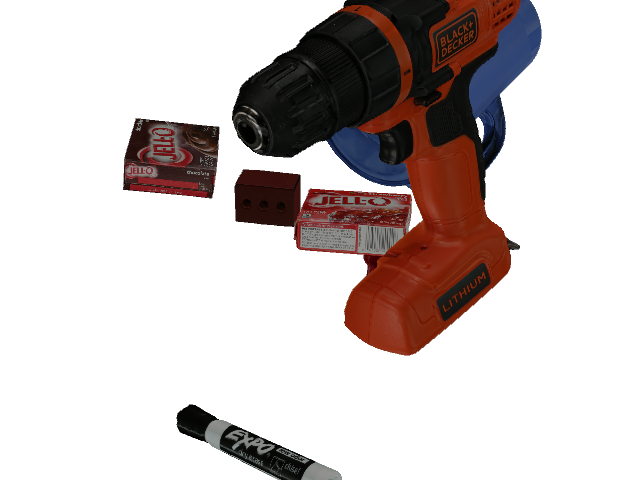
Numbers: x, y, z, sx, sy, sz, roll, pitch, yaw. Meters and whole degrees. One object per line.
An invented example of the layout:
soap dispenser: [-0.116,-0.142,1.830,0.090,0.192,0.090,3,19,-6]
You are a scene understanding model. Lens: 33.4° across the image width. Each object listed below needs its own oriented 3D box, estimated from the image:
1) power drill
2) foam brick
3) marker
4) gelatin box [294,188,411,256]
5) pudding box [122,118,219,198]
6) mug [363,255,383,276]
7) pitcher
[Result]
power drill: [0.040,-0.036,0.543,0.057,0.187,0.184,26,47,38]
foam brick: [-0.066,-0.054,1.348,0.078,0.053,0.051,5,28,8]
marker: [-0.040,0.122,0.622,0.121,0.020,0.020,16,10,37]
gelatin box: [0.028,-0.016,0.871,0.089,0.030,0.073,4,23,8]
pudding box: [-0.150,-0.085,1.084,0.090,0.039,0.113,6,25,-7]
mug: [0.104,0.060,1.209,0.117,0.081,0.093,10,24,14]
pitcher: [0.122,-0.157,1.054,0.145,0.149,0.242,24,46,30]
